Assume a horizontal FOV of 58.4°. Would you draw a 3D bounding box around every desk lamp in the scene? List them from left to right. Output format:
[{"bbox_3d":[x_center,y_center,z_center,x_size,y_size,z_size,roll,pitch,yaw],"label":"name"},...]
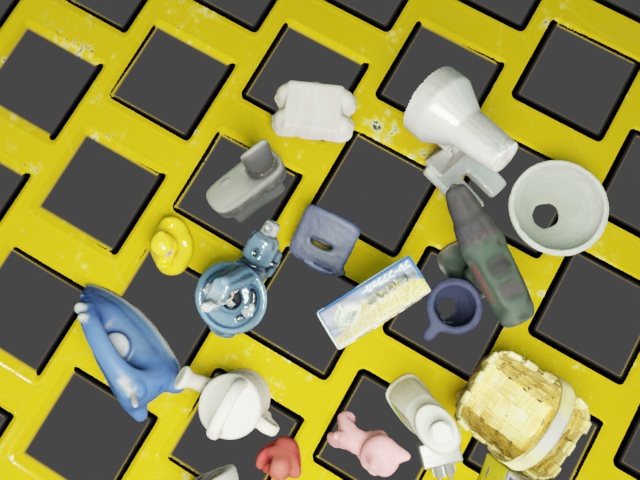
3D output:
[{"bbox_3d":[0.235,-0.160,0.946,0.118,0.213,0.203,-43,82,-5],"label":"desk lamp"}]

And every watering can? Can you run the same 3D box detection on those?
[{"bbox_3d":[-0.146,0.258,0.901,0.172,0.194,0.101,8,81,3],"label":"watering can"}]

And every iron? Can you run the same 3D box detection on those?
[{"bbox_3d":[-0.342,0.173,0.946,0.118,0.141,0.258,-37,82,-4],"label":"iron"}]

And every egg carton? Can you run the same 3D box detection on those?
[{"bbox_3d":[-0.010,-0.231,1.037,0.150,0.069,0.107,6,81,3],"label":"egg carton"}]

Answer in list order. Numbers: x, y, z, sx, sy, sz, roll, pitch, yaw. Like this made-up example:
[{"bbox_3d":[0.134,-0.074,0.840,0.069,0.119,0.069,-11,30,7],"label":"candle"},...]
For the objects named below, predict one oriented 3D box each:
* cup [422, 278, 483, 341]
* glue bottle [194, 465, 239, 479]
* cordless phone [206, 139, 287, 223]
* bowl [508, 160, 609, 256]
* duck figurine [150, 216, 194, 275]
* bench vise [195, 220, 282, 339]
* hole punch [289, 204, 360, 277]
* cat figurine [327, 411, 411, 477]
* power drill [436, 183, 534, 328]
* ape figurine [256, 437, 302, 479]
[{"bbox_3d":[0.210,0.123,0.962,0.091,0.095,0.118,41,84,7],"label":"cup"},{"bbox_3d":[-0.177,0.395,0.891,0.078,0.173,0.037,-19,81,-1],"label":"glue bottle"},{"bbox_3d":[-0.131,-0.109,0.963,0.147,0.185,0.094,-41,82,-5],"label":"cordless phone"},{"bbox_3d":[0.402,-0.050,0.995,0.167,0.075,0.167,0,81,2],"label":"bowl"},{"bbox_3d":[-0.267,0.006,0.998,0.077,0.086,0.104,-1,81,2],"label":"duck figurine"},{"bbox_3d":[-0.139,0.056,0.919,0.121,0.220,0.207,10,81,4],"label":"bench vise"},{"bbox_3d":[0.009,0.004,0.989,0.108,0.091,0.101,26,83,6],"label":"hole punch"},{"bbox_3d":[0.076,0.335,0.921,0.127,0.118,0.067,25,83,5],"label":"cat figurine"},{"bbox_3d":[0.251,0.032,0.918,0.075,0.208,0.229,-29,81,-3],"label":"power drill"},{"bbox_3d":[-0.065,0.364,0.933,0.077,0.092,0.076,35,84,7],"label":"ape figurine"}]
